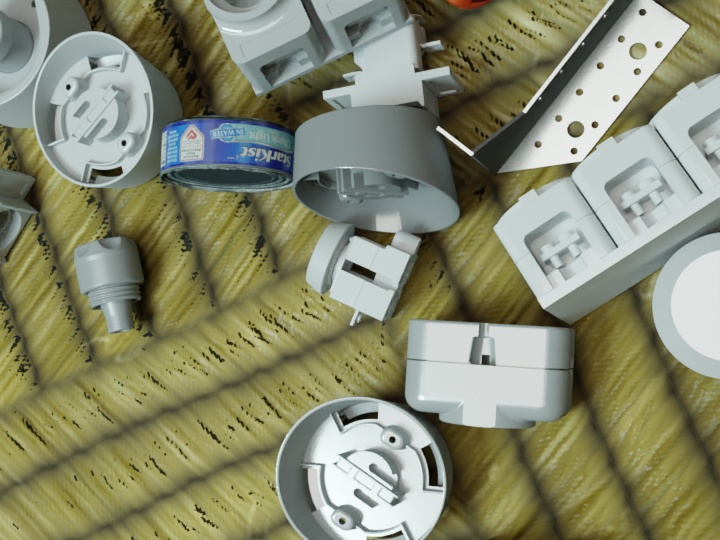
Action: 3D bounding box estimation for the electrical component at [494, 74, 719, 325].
[{"bbox_3d":[0.157,-0.039,0.599,0.150,0.089,0.061,-34,72,12],"label":"electrical component"}]

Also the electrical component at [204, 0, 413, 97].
[{"bbox_3d":[-0.057,-0.216,0.647,0.105,0.060,0.186,-25,77,5],"label":"electrical component"}]

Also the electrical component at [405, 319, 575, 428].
[{"bbox_3d":[0.077,0.061,0.638,0.095,0.054,0.059,3,87,17],"label":"electrical component"}]

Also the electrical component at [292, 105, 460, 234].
[{"bbox_3d":[0.008,-0.059,0.647,0.099,0.099,0.064,-7,78,17],"label":"electrical component"}]

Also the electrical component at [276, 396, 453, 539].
[{"bbox_3d":[0.006,0.125,0.650,0.099,0.064,0.099,-1,86,17],"label":"electrical component"}]

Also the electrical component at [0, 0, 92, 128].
[{"bbox_3d":[-0.249,-0.158,0.750,0.108,0.060,0.108,-1,86,17],"label":"electrical component"}]

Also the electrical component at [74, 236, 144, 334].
[{"bbox_3d":[-0.166,0.011,0.723,0.043,0.043,0.062,-15,83,16],"label":"electrical component"}]

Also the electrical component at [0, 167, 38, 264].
[{"bbox_3d":[-0.273,-0.042,0.760,0.064,0.042,0.081,36,96,18],"label":"electrical component"}]

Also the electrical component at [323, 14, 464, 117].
[{"bbox_3d":[0.020,-0.124,0.675,0.081,0.042,0.063,-9,80,16],"label":"electrical component"}]

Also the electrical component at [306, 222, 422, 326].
[{"bbox_3d":[0.000,0.000,0.671,0.055,0.048,0.066,24,94,10],"label":"electrical component"}]

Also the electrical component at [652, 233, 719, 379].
[{"bbox_3d":[0.206,0.021,0.602,0.080,0.051,0.080,-1,86,17],"label":"electrical component"}]

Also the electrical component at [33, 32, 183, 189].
[{"bbox_3d":[-0.170,-0.103,0.720,0.099,0.064,0.099,-1,86,17],"label":"electrical component"}]
